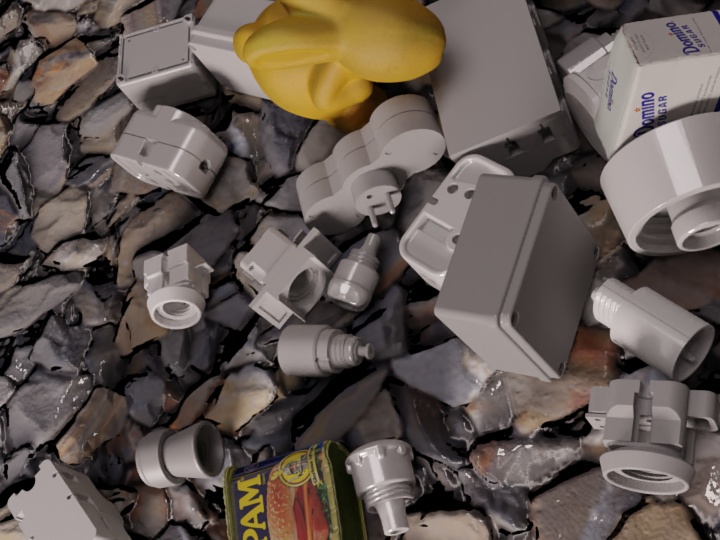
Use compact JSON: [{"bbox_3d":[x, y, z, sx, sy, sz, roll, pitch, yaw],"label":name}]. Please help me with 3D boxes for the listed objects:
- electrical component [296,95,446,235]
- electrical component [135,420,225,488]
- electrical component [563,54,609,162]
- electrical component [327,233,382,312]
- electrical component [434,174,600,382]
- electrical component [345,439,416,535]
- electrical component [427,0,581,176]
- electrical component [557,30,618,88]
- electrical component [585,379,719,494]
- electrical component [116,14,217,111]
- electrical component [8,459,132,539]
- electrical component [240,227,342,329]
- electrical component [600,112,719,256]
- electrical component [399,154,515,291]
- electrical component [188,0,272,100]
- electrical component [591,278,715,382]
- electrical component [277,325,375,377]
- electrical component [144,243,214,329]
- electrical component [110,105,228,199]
[{"bbox_3d":[0.011,-0.068,0.842,0.138,0.052,0.073,-37,51,30],"label":"electrical component"},{"bbox_3d":[-0.139,0.143,0.834,0.055,0.045,0.045,-15,59,22],"label":"electrical component"},{"bbox_3d":[0.186,-0.116,0.772,0.051,0.080,0.080,-33,54,3],"label":"electrical component"},{"bbox_3d":[0.000,0.000,0.840,0.035,0.035,0.061,13,70,33],"label":"electrical component"},{"bbox_3d":[0.109,0.006,0.731,0.056,0.109,0.108,8,69,34],"label":"electrical component"},{"bbox_3d":[0.018,0.151,0.745,0.048,0.048,0.062,-23,62,17],"label":"electrical component"},{"bbox_3d":[0.107,-0.148,0.842,0.089,0.062,0.150,-21,57,18],"label":"electrical component"},{"bbox_3d":[0.187,-0.160,0.818,0.078,0.040,0.040,-35,54,8],"label":"electrical component"},{"bbox_3d":[0.181,0.105,0.672,0.078,0.058,0.057,-1,62,28],"label":"electrical component"},{"bbox_3d":[-0.175,-0.195,1.025,0.096,0.061,0.061,-12,61,16],"label":"electrical component"},{"bbox_3d":[-0.224,0.200,0.843,0.050,0.056,0.089,-48,53,-1],"label":"electrical component"},{"bbox_3d":[-0.059,0.001,0.867,0.081,0.042,0.064,-50,50,-4],"label":"electrical component"},{"bbox_3d":[0.219,-0.048,0.703,0.108,0.108,0.060,-21,64,18],"label":"electrical component"},{"bbox_3d":[0.082,-0.028,0.794,0.054,0.059,0.095,33,83,37],"label":"electrical component"},{"bbox_3d":[-0.088,-0.196,0.964,0.113,0.078,0.057,19,72,34],"label":"electrical component"},{"bbox_3d":[0.188,0.035,0.713,0.081,0.043,0.043,36,85,37],"label":"electrical component"},{"bbox_3d":[-0.026,0.062,0.818,0.078,0.040,0.040,-2,64,28],"label":"electrical component"},{"bbox_3d":[-0.155,0.016,0.910,0.066,0.048,0.055,-21,49,18],"label":"electrical component"},{"bbox_3d":[-0.171,-0.109,0.978,0.095,0.054,0.059,18,75,34],"label":"electrical component"}]
